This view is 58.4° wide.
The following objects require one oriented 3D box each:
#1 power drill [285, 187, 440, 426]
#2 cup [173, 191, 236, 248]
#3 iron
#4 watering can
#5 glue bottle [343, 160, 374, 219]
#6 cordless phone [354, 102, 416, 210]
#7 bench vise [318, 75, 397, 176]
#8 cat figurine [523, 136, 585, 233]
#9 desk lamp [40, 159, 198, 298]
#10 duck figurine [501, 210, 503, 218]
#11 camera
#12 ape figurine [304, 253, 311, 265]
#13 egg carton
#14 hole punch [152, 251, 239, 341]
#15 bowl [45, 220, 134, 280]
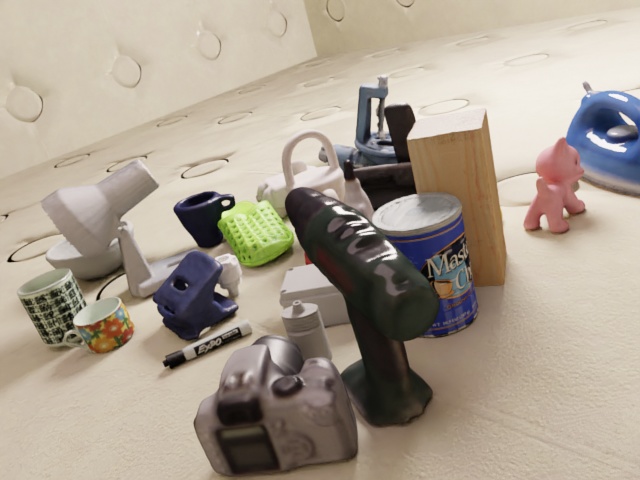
[{"bbox_3d":[0.039,0.064,0.560,0.076,0.209,0.228,-24,25,-18],"label":"power drill"},{"bbox_3d":[-0.207,-0.038,1.087,0.117,0.095,0.091,-13,24,7],"label":"cup"},{"bbox_3d":[0.473,-0.162,0.878,0.118,0.142,0.258,-17,23,-3],"label":"iron"},{"bbox_3d":[-0.011,-0.088,0.950,0.101,0.194,0.172,-33,28,-34],"label":"watering can"},{"bbox_3d":[0.057,-0.030,0.805,0.037,0.173,0.078,-9,24,15],"label":"glue bottle"},{"bbox_3d":[0.121,-0.151,1.020,0.147,0.185,0.094,-4,26,24],"label":"cordless phone"},{"bbox_3d":[0.085,-0.192,1.091,0.207,0.220,0.121,-11,24,11],"label":"bench vise"},{"bbox_3d":[0.339,-0.089,0.829,0.067,0.118,0.128,6,31,41],"label":"cat figurine"},{"bbox_3d":[-0.323,-0.015,0.959,0.203,0.214,0.117,-23,24,-17],"label":"desk lamp"},{"bbox_3d":[0.235,-0.065,0.881,0.077,0.086,0.104,-15,23,2],"label":"duck figurine"},{"bbox_3d":[-0.041,0.144,0.567,0.143,0.101,0.137,-11,24,10],"label":"camera"},{"bbox_3d":[0.008,0.003,0.864,0.078,0.092,0.076,-18,24,-6],"label":"ape figurine"},{"bbox_3d":[-0.052,-0.098,1.156,0.150,0.069,0.107,-21,24,-13],"label":"egg carton"},{"bbox_3d":[-0.186,0.077,0.821,0.101,0.091,0.108,-30,27,-30],"label":"hole punch"},{"bbox_3d":[-0.430,0.029,1.103,0.167,0.075,0.167,-13,23,6],"label":"bowl"}]
